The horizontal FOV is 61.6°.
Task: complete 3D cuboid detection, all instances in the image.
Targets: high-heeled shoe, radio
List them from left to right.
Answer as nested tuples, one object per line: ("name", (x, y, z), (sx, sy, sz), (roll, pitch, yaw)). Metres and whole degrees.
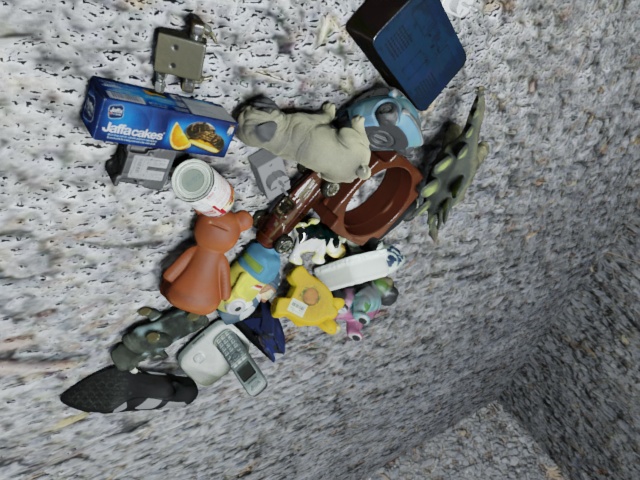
("high-heeled shoe", (-0.376, 0.311, 1.087), (0.249, 0.086, 0.145), (-3, 155, -7))
("radio", (0.154, -0.328, 0.903), (0.131, 0.073, 0.229), (-48, 147, 9))

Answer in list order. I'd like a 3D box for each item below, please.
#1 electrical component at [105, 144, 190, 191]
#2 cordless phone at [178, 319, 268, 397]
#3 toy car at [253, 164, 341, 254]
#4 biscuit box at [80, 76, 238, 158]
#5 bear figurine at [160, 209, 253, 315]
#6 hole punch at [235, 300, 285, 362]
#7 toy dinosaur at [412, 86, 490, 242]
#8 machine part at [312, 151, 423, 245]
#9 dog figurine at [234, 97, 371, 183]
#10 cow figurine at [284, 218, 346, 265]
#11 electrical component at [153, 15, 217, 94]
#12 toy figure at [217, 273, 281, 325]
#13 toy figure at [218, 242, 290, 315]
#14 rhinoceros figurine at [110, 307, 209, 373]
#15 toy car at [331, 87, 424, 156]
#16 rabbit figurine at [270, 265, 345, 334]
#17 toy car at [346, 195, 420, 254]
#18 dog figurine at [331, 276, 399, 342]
("electrical component", (-0.241, -0.113, 0.779), (0.119, 0.048, 0.074), (6, 125, -46))
("cordless phone", (-0.197, 0.272, 1.126), (0.146, 0.184, 0.088), (-41, 150, -1))
("toy car", (-0.046, -0.067, 0.979), (0.202, 0.089, 0.053), (-48, 149, 13))
("biscuit box", (-0.215, -0.163, 0.736), (0.202, 0.059, 0.062), (1, 128, -44))
("bear figurine", (-0.200, 0.026, 0.938), (0.120, 0.132, 0.195), (17, 87, -15))
("hole punch", (-0.119, 0.195, 1.186), (0.092, 0.116, 0.142), (-39, 147, -18))
("toy dinosaur", (0.280, -0.146, 1.121), (0.470, 0.105, 0.198), (94, 23, -48))
("machine part", (0.095, -0.099, 1.087), (0.201, 0.087, 0.201), (-49, 147, 11))
("dog figurine", (-0.026, -0.148, 0.847), (0.190, 0.173, 0.121), (-11, 125, -47))
("cow figurine", (-0.003, -0.004, 1.117), (0.167, 0.068, 0.098), (-1, 123, -45))
("electrical component", (-0.177, -0.241, 0.706), (0.078, 0.045, 0.102), (5, 128, -11))
("toy figure", (-0.143, 0.118, 1.125), (0.154, 0.057, 0.064), (-34, -177, -13))
("toy figure", (-0.139, 0.066, 1.050), (0.082, 0.089, 0.180), (35, 93, -43))
("rhinoceros figurine", (-0.306, 0.176, 1.022), (0.190, 0.073, 0.112), (-31, 155, -18))
("toy car", (0.107, -0.214, 0.946), (0.109, 0.162, 0.103), (48, 53, -47))
("rabbit figurine", (-0.027, 0.137, 1.182), (0.162, 0.122, 0.173), (20, 162, -11))
("toy car", (0.144, -0.044, 1.222), (0.202, 0.056, 0.073), (-40, 139, -5))
("dog figurine", (0.091, 0.136, 1.338), (0.219, 0.192, 0.108), (-56, 161, -48))
